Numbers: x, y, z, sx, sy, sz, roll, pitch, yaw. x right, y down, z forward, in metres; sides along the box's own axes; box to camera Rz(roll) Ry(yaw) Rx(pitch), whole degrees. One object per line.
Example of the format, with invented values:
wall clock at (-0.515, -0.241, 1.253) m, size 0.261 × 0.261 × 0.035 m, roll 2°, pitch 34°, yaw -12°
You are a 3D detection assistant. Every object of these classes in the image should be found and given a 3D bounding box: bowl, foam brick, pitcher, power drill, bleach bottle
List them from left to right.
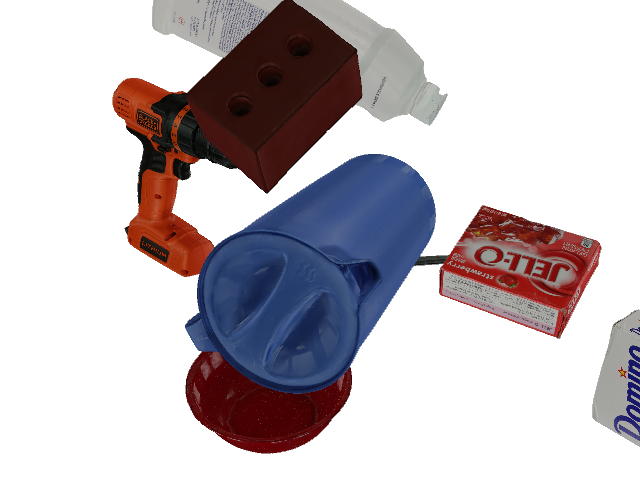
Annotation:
power drill at (-0.141, -0.060, 1.101) m, size 0.185 × 0.188 × 0.057 m, roll 29°, pitch 37°, yaw 33°
bowl at (-0.048, 0.154, 1.042) m, size 0.162 × 0.055 × 0.162 m, roll -3°, pitch 37°, yaw 2°
foam brick at (-0.023, -0.076, 0.562) m, size 0.053 × 0.078 × 0.051 m, roll 40°, pitch -10°, yaw 17°
bleach bottle at (-0.015, -0.162, 0.876) m, size 0.251 × 0.068 × 0.103 m, roll 30°, pitch -35°, yaw 6°
pitcher at (0.002, 0.016, 0.886) m, size 0.149 × 0.145 × 0.242 m, roll 22°, pitch 29°, yaw 14°

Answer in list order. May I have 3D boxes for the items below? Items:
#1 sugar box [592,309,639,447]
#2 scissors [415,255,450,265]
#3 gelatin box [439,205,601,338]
sugar box at (0.291, 0.132, 0.791) m, size 0.176 × 0.093 × 0.048 m, roll 27°, pitch 35°, yaw 36°
scissors at (0.078, 0.032, 1.178) m, size 0.202 × 0.016 × 0.096 m, roll 3°, pitch 24°, yaw 6°
gelatin box at (0.135, 0.019, 0.723) m, size 0.089 × 0.030 × 0.073 m, roll 19°, pitch 47°, yaw 22°
